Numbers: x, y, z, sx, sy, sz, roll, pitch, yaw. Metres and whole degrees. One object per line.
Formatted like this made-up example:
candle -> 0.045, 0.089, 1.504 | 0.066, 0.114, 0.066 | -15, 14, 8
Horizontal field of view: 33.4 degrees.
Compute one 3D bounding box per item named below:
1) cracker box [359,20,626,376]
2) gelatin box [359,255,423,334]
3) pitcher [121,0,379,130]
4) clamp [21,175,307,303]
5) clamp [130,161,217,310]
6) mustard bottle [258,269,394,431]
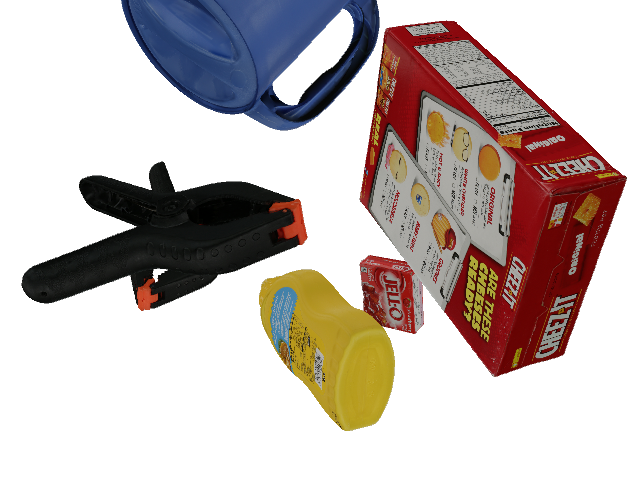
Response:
cracker box -> 0.113, -0.037, 0.773 | 0.072, 0.164, 0.214 | -13, 44, -23
gelatin box -> 0.089, 0.067, 1.330 | 0.073, 0.089, 0.030 | 11, 31, 30
pitcher -> -0.021, -0.210, 0.828 | 0.145, 0.242, 0.149 | 27, -31, 29
clamp -> -0.097, -0.001, 0.658 | 0.172, 0.039, 0.120 | 0, 42, 21
clamp -> -0.139, -0.007, 1.067 | 0.165, 0.036, 0.209 | 20, 40, 17
mustard bottle -> -0.006, 0.080, 0.939 | 0.058, 0.096, 0.192 | -11, 27, -25
